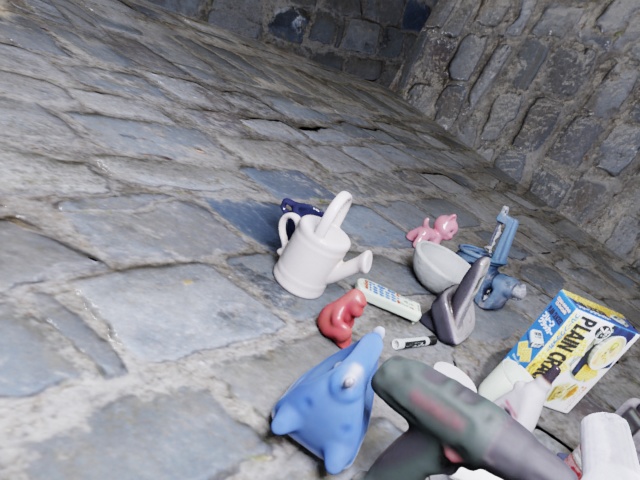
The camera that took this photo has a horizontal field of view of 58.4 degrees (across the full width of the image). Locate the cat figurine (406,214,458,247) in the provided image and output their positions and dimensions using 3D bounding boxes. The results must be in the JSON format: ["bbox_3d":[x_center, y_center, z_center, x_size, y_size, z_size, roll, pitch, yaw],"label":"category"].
[{"bbox_3d":[0.304,-0.028,1.486,0.128,0.117,0.067,11,30,-36],"label":"cat figurine"}]

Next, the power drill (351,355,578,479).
[{"bbox_3d":[0.132,0.249,0.637,0.229,0.208,0.076,41,26,23],"label":"power drill"}]

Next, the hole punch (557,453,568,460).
[{"bbox_3d":[0.458,0.369,0.918,0.109,0.091,0.101,24,25,-14],"label":"hole punch"}]

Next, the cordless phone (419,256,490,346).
[{"bbox_3d":[0.293,0.107,1.126,0.094,0.185,0.148,38,25,18],"label":"cordless phone"}]

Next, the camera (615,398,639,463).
[{"bbox_3d":[0.674,0.385,1.121,0.137,0.100,0.143,22,25,-18],"label":"camera"}]

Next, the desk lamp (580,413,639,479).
[{"bbox_3d":[0.310,0.323,0.689,0.118,0.213,0.203,28,24,-5],"label":"desk lamp"}]

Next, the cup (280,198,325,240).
[{"bbox_3d":[-0.041,-0.017,1.101,0.117,0.095,0.092,36,24,12],"label":"cup"}]

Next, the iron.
[{"bbox_3d":[0.041,0.178,0.755,0.118,0.141,0.259,33,24,8],"label":"iron"}]

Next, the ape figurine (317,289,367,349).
[{"bbox_3d":[0.044,0.120,0.932,0.076,0.092,0.078,39,25,19],"label":"ape figurine"}]

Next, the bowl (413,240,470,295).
[{"bbox_3d":[0.272,0.078,1.297,0.168,0.074,0.167,25,24,-12],"label":"bowl"}]

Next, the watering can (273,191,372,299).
[{"bbox_3d":[0.010,0.003,0.997,0.173,0.194,0.101,26,24,-8],"label":"watering can"}]

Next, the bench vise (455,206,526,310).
[{"bbox_3d":[0.425,0.044,1.359,0.207,0.219,0.122,41,26,23],"label":"bench vise"}]

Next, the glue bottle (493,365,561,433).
[{"bbox_3d":[0.309,0.253,0.874,0.037,0.173,0.078,15,28,-29],"label":"glue bottle"}]
